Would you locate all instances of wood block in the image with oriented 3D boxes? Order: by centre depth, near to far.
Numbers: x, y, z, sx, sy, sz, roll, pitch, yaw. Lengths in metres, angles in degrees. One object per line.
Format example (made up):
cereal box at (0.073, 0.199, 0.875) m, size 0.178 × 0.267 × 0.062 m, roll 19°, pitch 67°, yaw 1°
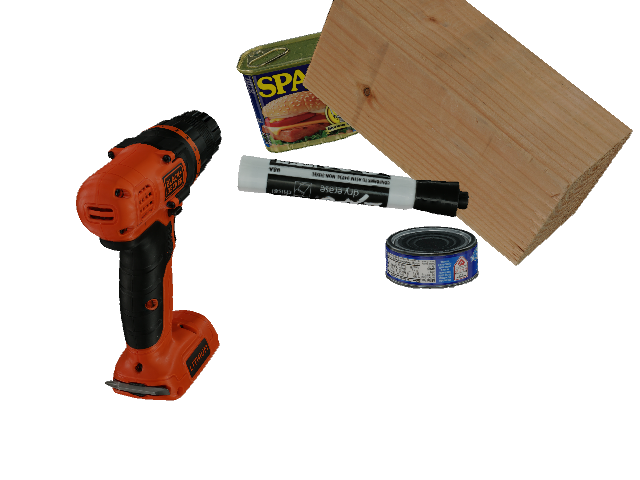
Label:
wood block at (0.099, -0.094, 0.753) m, size 0.090 × 0.206 × 0.091 m, roll -36°, pitch -20°, yaw -38°

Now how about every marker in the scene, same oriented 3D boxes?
marker at (0.017, -0.028, 0.562) m, size 0.121 × 0.020 × 0.020 m, roll 7°, pitch 0°, yaw 1°

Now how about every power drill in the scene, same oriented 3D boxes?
power drill at (-0.116, 0.008, 0.793) m, size 0.057 × 0.188 × 0.184 m, roll 4°, pitch 24°, yaw 18°

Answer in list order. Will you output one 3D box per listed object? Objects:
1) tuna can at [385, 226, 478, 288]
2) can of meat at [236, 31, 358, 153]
tuna can at (0.102, 0.014, 0.980) m, size 0.086 × 0.034 × 0.086 m, roll -3°, pitch 17°, yaw 1°
can of meat at (-0.013, -0.131, 0.945) m, size 0.102 × 0.084 × 0.057 m, roll -11°, pitch 30°, yaw 11°
